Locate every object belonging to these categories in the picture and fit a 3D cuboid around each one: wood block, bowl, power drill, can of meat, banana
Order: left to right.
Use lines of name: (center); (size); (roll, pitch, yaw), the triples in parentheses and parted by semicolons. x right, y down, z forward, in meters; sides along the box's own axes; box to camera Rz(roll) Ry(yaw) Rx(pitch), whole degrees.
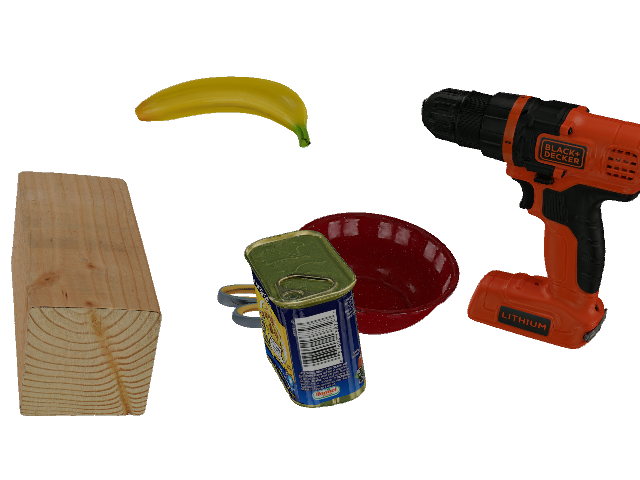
wood block: (-0.185, 0.034, 0.814); (0.090, 0.091, 0.206); (3, 28, -20)
banana: (-0.093, -0.141, 1.098); (0.198, 0.037, 0.069); (9, 47, 20)
can of meat: (-0.009, 0.052, 0.714); (0.057, 0.084, 0.102); (-14, 25, -12)
bowl: (0.046, 0.039, 1.005); (0.162, 0.055, 0.162); (6, 33, -4)
power drill: (0.158, -0.019, 0.817); (0.185, 0.188, 0.057); (17, 34, 26)

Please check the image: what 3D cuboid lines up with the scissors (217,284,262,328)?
scissors: (-0.015, 0.075, 1.192); (0.201, 0.016, 0.096); (5, 23, -2)
